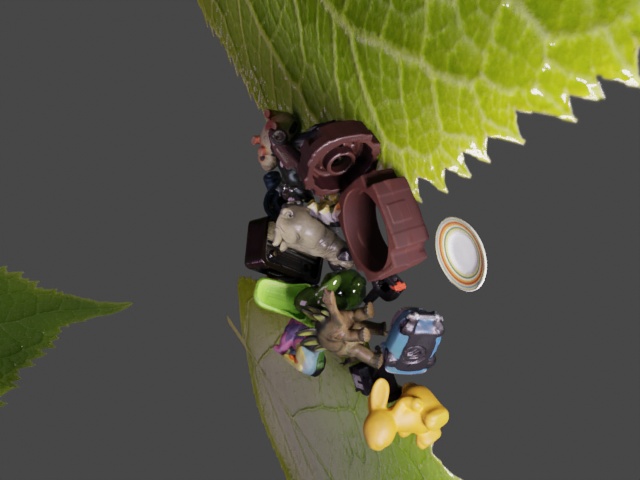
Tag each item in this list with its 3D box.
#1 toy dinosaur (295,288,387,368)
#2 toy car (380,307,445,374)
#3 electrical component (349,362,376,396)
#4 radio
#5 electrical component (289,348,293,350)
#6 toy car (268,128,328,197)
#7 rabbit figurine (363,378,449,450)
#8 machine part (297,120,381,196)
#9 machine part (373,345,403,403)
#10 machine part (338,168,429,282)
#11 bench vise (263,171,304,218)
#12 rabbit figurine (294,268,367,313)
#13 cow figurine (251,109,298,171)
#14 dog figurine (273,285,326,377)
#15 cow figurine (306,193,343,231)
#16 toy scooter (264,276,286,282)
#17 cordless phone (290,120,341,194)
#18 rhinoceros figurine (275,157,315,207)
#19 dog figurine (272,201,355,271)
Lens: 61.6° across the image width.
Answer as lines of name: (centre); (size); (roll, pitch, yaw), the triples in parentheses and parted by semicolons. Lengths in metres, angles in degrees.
toy dinosaur: (0.055, 0.227, 1.268); (0.470, 0.199, 0.105); (65, -142, -53)
toy car: (0.181, 0.189, 1.085); (0.103, 0.109, 0.161); (-107, 23, -55)
electrical component: (0.123, 0.359, 1.388); (0.119, 0.048, 0.074); (-27, 80, 67)
radio: (-0.089, 0.035, 1.403); (0.073, 0.229, 0.131); (-10, 66, 41)
electrical component: (-0.034, 0.286, 1.595); (0.115, 0.134, 0.058); (50, 149, 47)
toy car: (-0.053, -0.177, 1.253); (0.202, 0.053, 0.089); (44, 171, 1)
rabbit figurine: (0.164, 0.374, 1.149); (0.162, 0.173, 0.121); (55, 155, 30)
machine part: (0.037, -0.167, 1.099); (0.179, 0.179, 0.056); (105, 145, -51)
machine part: (0.158, 0.327, 1.295); (0.139, 0.039, 0.084); (-116, 31, -54)
machine part: (0.125, -0.029, 1.090); (0.201, 0.087, 0.201); (70, 155, 10)
bench vise: (-0.093, -0.075, 1.526); (0.241, 0.129, 0.223); (-133, 32, -55)
rabbit figurine: (0.025, 0.142, 1.317); (0.159, 0.170, 0.121); (-27, 80, 68)
cow figurine: (-0.118, -0.268, 1.478); (0.085, 0.127, 0.194); (61, 140, 27)
dog figurine: (-0.023, 0.236, 1.462); (0.192, 0.108, 0.219); (27, 88, 50)
cow figurine: (0.041, -0.061, 1.273); (0.098, 0.068, 0.167); (51, 170, -24)
toy scooter: (-0.092, 0.080, 1.518); (0.075, 0.135, 0.183); (15, 160, 49)
cordless phone: (0.017, -0.180, 1.266); (0.184, 0.089, 0.147); (62, 161, -17)
rhinoceros figurine: (-0.065, -0.153, 1.417); (0.073, 0.112, 0.190); (129, 130, -60)
dog figurine: (-0.001, -0.006, 1.266); (0.172, 0.191, 0.121); (48, -117, -73)
